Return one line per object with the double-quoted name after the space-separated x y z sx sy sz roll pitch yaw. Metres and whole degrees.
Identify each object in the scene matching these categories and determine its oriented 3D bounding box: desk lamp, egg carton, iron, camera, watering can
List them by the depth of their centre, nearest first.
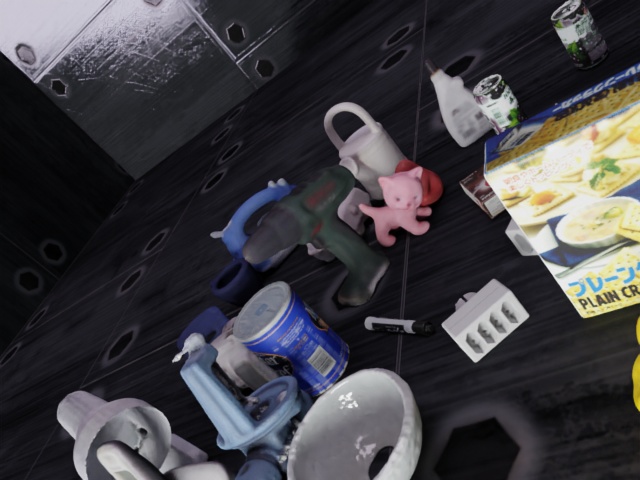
-0.269 0.299 0.816 0.202 0.214 0.118 -4 44 54 "desk lamp"
-0.146 0.197 0.937 0.136 0.101 0.143 -37 25 13 "camera"
0.037 -0.030 1.070 0.107 0.069 0.150 -20 33 41 "egg carton"
0.085 -0.173 1.081 0.101 0.194 0.172 -34 26 18 "watering can"
-0.108 -0.047 1.228 0.258 0.142 0.118 -49 25 -13 "iron"

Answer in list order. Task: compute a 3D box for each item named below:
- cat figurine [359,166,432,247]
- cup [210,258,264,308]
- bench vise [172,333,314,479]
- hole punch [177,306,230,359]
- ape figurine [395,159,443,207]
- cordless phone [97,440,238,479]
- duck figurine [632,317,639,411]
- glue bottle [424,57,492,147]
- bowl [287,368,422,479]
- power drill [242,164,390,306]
0.123 -0.062 0.934 0.127 0.118 0.067 -24 30 35 "cat figurine"
-0.155 0.100 1.116 0.117 0.095 0.092 -18 34 43 "cup"
-0.081 0.213 0.665 0.121 0.220 0.207 -40 25 7 "bench vise"
-0.190 0.186 1.031 0.109 0.091 0.100 -47 25 -9 "hole punch"
0.160 -0.098 0.969 0.076 0.092 0.077 -38 25 11 "ape figurine"
-0.180 0.306 0.705 0.147 0.185 0.094 -26 29 32 "cordless phone"
0.289 0.092 0.470 0.105 0.086 0.077 -51 26 -17 "duck figurine"
0.234 -0.249 1.005 0.078 0.173 0.037 -35 26 16 "glue bottle"
0.049 0.229 0.621 0.167 0.075 0.167 -34 26 19 "bowl"
0.008 0.003 0.889 0.075 0.209 0.230 -10 40 50 "power drill"
